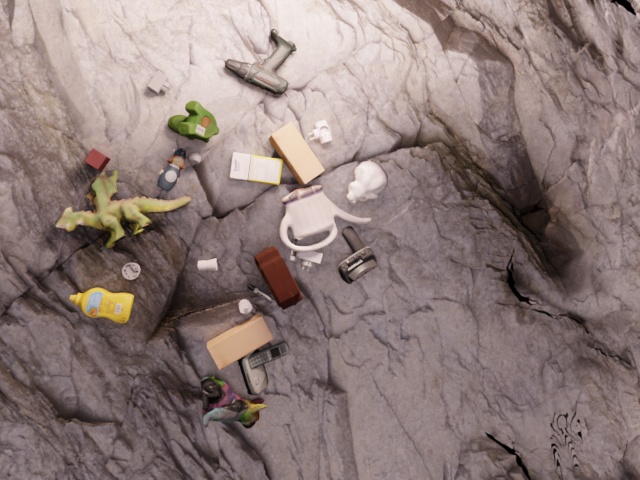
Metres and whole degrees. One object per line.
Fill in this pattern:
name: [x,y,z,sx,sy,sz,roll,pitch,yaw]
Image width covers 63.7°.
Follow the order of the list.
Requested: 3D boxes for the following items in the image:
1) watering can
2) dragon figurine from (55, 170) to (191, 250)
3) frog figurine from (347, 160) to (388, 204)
watering can: [0.006,-0.092,1.838,0.350,0.103,0.224,-21,94,-20]
dragon figurine: [-0.655,-0.122,1.689,0.412,0.121,0.243,-31,88,-11]
frog figurine: [0.163,-0.204,1.867,0.161,0.123,0.135,-39,118,-22]
